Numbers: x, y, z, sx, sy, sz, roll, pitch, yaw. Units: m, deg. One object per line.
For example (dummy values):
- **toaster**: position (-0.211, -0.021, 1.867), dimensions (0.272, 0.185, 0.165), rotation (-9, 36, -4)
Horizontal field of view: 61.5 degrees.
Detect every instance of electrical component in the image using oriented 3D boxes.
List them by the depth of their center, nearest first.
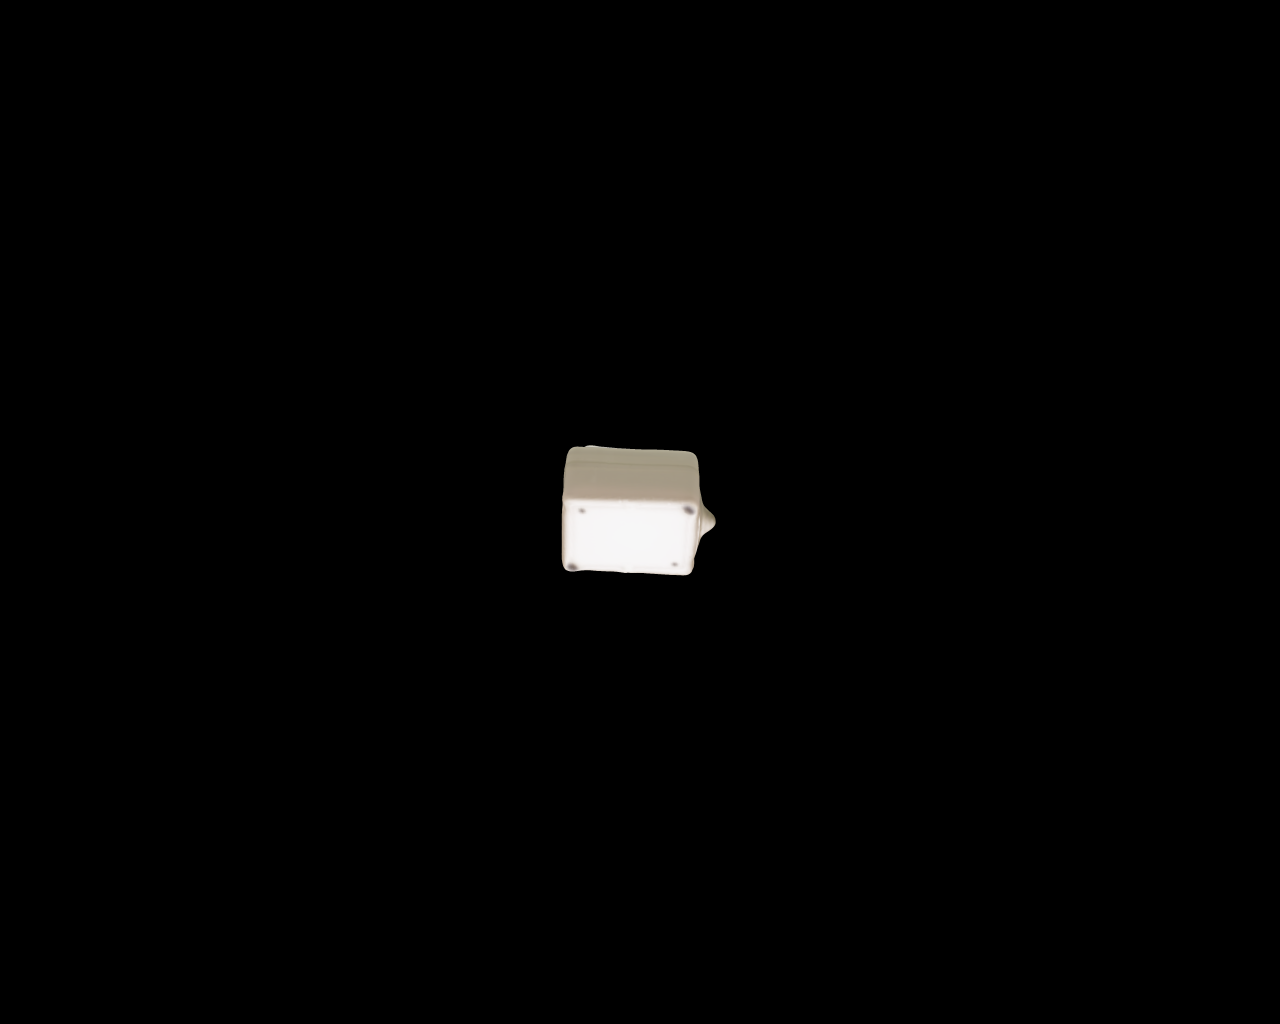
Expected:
- **electrical component**: position (0.001, -0.003, 0.650), dimensions (0.096, 0.061, 0.061), rotation (2, 40, -2)
